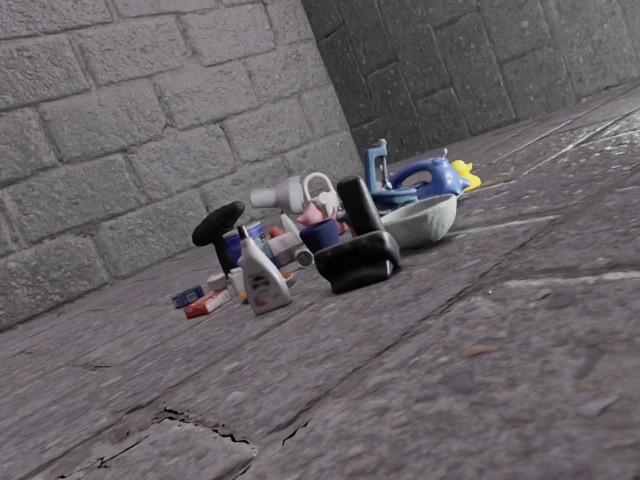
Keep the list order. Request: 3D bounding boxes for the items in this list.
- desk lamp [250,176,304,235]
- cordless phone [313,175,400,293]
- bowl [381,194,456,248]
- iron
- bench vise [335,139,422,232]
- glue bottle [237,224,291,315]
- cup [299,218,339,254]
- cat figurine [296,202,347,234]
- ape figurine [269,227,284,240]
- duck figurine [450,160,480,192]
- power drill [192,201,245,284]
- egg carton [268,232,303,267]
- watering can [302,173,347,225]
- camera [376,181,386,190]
[{"bbox_3d":[-0.123,-0.079,1.825,0.203,0.213,0.118,-21,8,5],"label":"desk lamp"},{"bbox_3d":[0.049,-0.012,1.015,0.147,0.185,0.094,-20,8,14],"label":"cordless phone"},{"bbox_3d":[0.198,-0.029,1.131,0.167,0.075,0.167,-21,8,3],"label":"bowl"},{"bbox_3d":[0.245,-0.135,1.474,0.257,0.141,0.119,-16,10,37],"label":"iron"},{"bbox_3d":[0.132,-0.115,1.355,0.208,0.220,0.121,-24,9,-19],"label":"bench vise"},{"bbox_3d":[-0.120,0.052,1.084,0.078,0.173,0.037,-21,8,8],"label":"glue bottle"},{"bbox_3d":[0.012,0.005,1.331,0.091,0.095,0.118,-19,9,22],"label":"cup"},{"bbox_3d":[0.001,-0.059,1.711,0.127,0.118,0.067,-19,8,18],"label":"cat figurine"},{"bbox_3d":[-0.122,0.004,1.708,0.076,0.092,0.078,-14,11,43],"label":"ape figurine"},{"bbox_3d":[0.382,-0.175,1.583,0.104,0.086,0.077,-22,8,0],"label":"duck figurine"},{"bbox_3d":[-0.256,0.011,1.596,0.228,0.208,0.076,-15,10,38],"label":"power drill"},{"bbox_3d":[-0.105,0.026,1.598,0.107,0.069,0.150,-23,8,-12],"label":"egg carton"},{"bbox_3d":[0.012,-0.124,1.836,0.101,0.194,0.172,-26,9,-25],"label":"watering can"},{"bbox_3d":[0.146,-0.121,1.803,0.137,0.101,0.143,-22,8,0],"label":"camera"}]
